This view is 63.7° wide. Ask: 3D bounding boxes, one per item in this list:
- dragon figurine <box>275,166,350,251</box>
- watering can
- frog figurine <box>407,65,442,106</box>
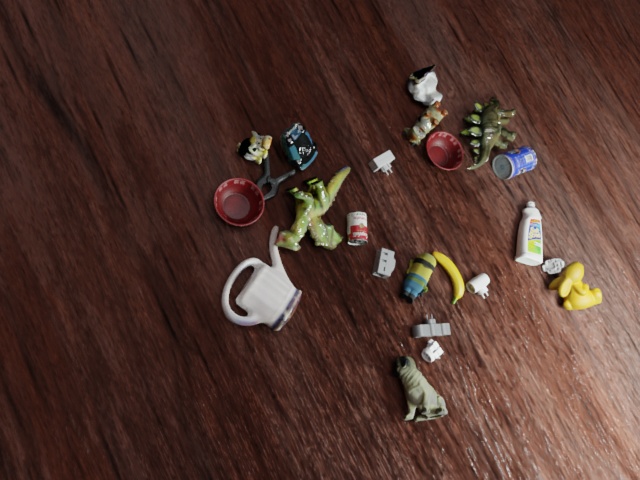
[{"bbox_3d":[0.005,-0.086,1.716,0.415,0.121,0.241,-27,102,-38],"label":"dragon figurine"},{"bbox_3d":[-0.150,0.128,1.575,0.224,0.102,0.355,38,55,-6],"label":"watering can"},{"bbox_3d":[0.418,-0.590,2.030,0.140,0.122,0.156,-59,134,-32],"label":"frog figurine"}]
